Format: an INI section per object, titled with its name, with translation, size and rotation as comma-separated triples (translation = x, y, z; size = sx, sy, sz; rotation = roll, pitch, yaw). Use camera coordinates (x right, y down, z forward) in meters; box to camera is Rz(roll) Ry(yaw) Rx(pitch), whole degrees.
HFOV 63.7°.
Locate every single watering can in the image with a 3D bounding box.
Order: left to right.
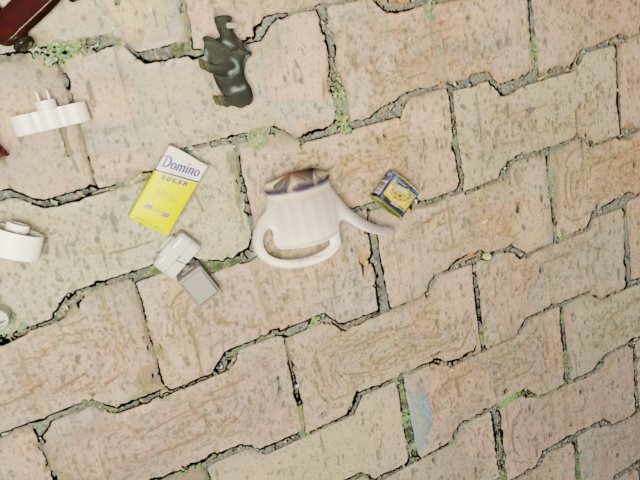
[watering can]
translation = 0.004, -0.060, 1.200
size = 0.349, 0.105, 0.222
rotation = -15, 106, -16
